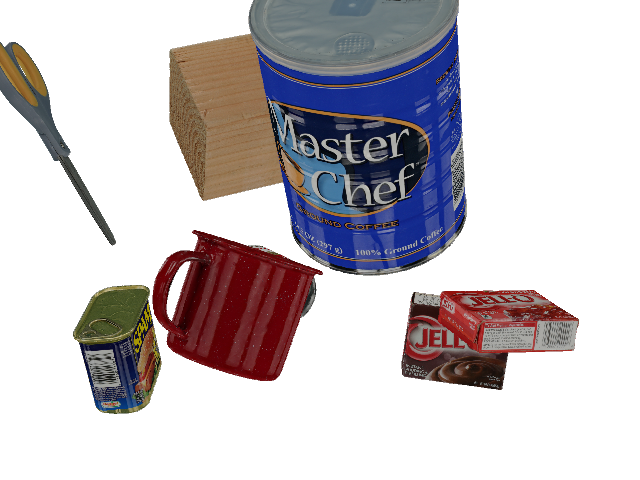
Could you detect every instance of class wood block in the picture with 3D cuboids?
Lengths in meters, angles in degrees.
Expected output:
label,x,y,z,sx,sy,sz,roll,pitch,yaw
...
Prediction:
label,x,y,z,sx,sy,sz,roll,pitch,yaw
wood block,-0.010,-0.113,0.861,0.205,0.091,0.090,-14,-33,-18

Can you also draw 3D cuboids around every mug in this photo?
label,x,y,z,sx,sy,sz,roll,pitch,yaw
mug,-0.063,0.043,0.715,0.093,0.081,0.117,18,-1,44

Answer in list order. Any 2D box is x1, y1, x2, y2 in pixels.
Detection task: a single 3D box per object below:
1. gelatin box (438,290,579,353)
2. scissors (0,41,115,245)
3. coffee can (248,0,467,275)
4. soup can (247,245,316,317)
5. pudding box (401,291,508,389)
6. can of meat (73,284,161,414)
label,x,y,z,sx,sy,sz,roll,pitch,yaw
gelatin box,0.149,0.063,0.854,0.089,0.030,0.073,1,15,-19
scissors,-0.232,-0.094,0.936,0.016,0.201,0.096,-27,26,9
coffee can,0.024,-0.066,0.564,0.103,0.140,0.103,-5,44,5
soup can,-0.057,0.047,1.191,0.068,0.068,0.102,0,11,-27
pudding box,0.149,0.109,1.163,0.113,0.090,0.039,7,24,3
can of meat,-0.188,0.103,1.007,0.057,0.084,0.102,-5,25,6
